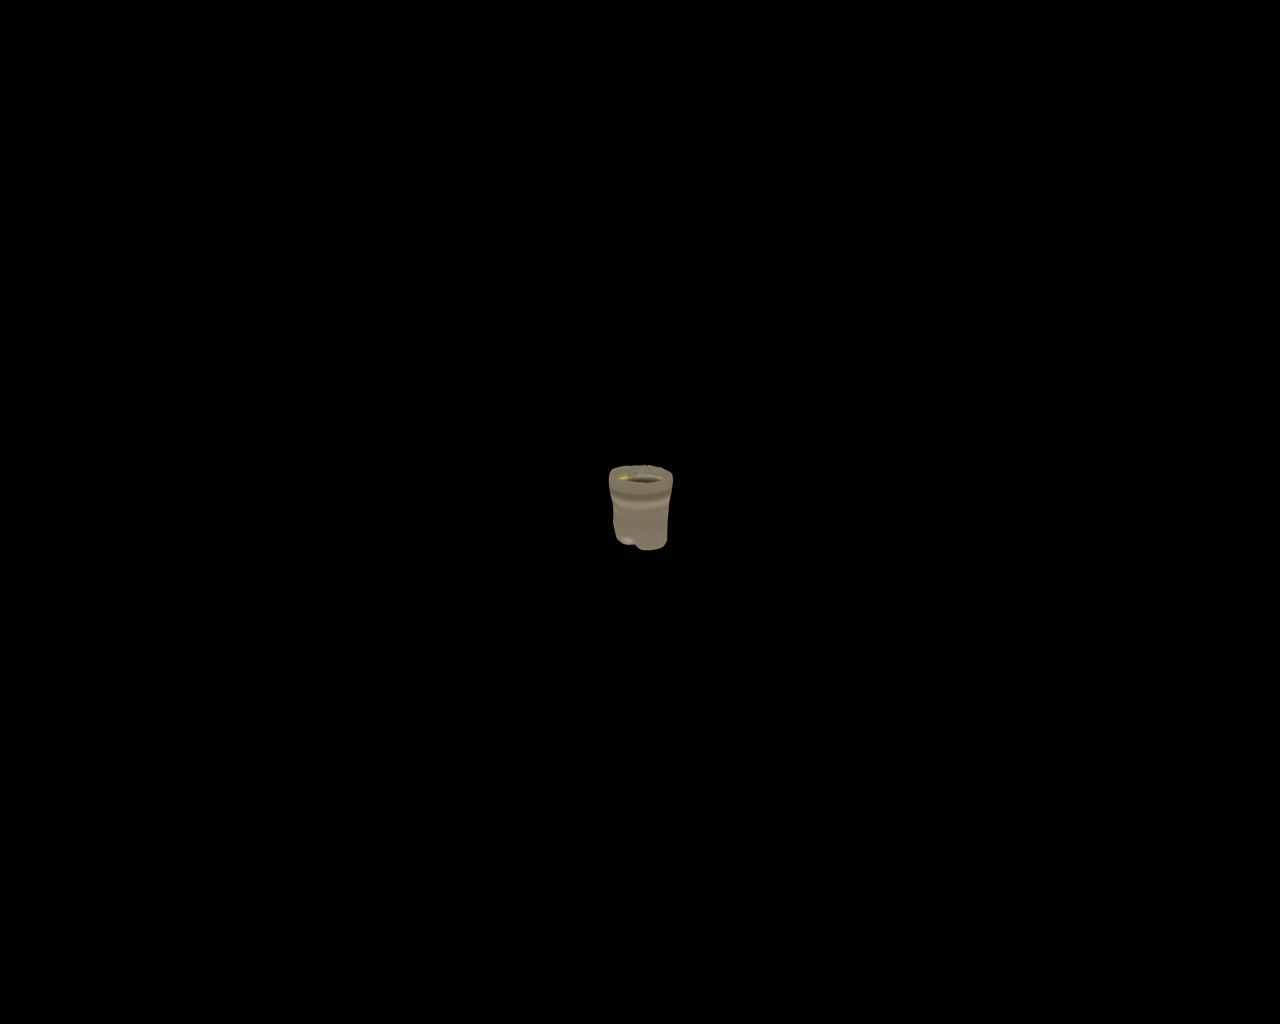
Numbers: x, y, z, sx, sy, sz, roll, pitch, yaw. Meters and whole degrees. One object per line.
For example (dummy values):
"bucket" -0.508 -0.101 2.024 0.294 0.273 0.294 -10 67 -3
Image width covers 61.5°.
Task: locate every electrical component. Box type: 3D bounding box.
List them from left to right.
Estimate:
"electrical component" 0.001 -0.003 0.650 0.040 0.046 0.040 0 18 0
